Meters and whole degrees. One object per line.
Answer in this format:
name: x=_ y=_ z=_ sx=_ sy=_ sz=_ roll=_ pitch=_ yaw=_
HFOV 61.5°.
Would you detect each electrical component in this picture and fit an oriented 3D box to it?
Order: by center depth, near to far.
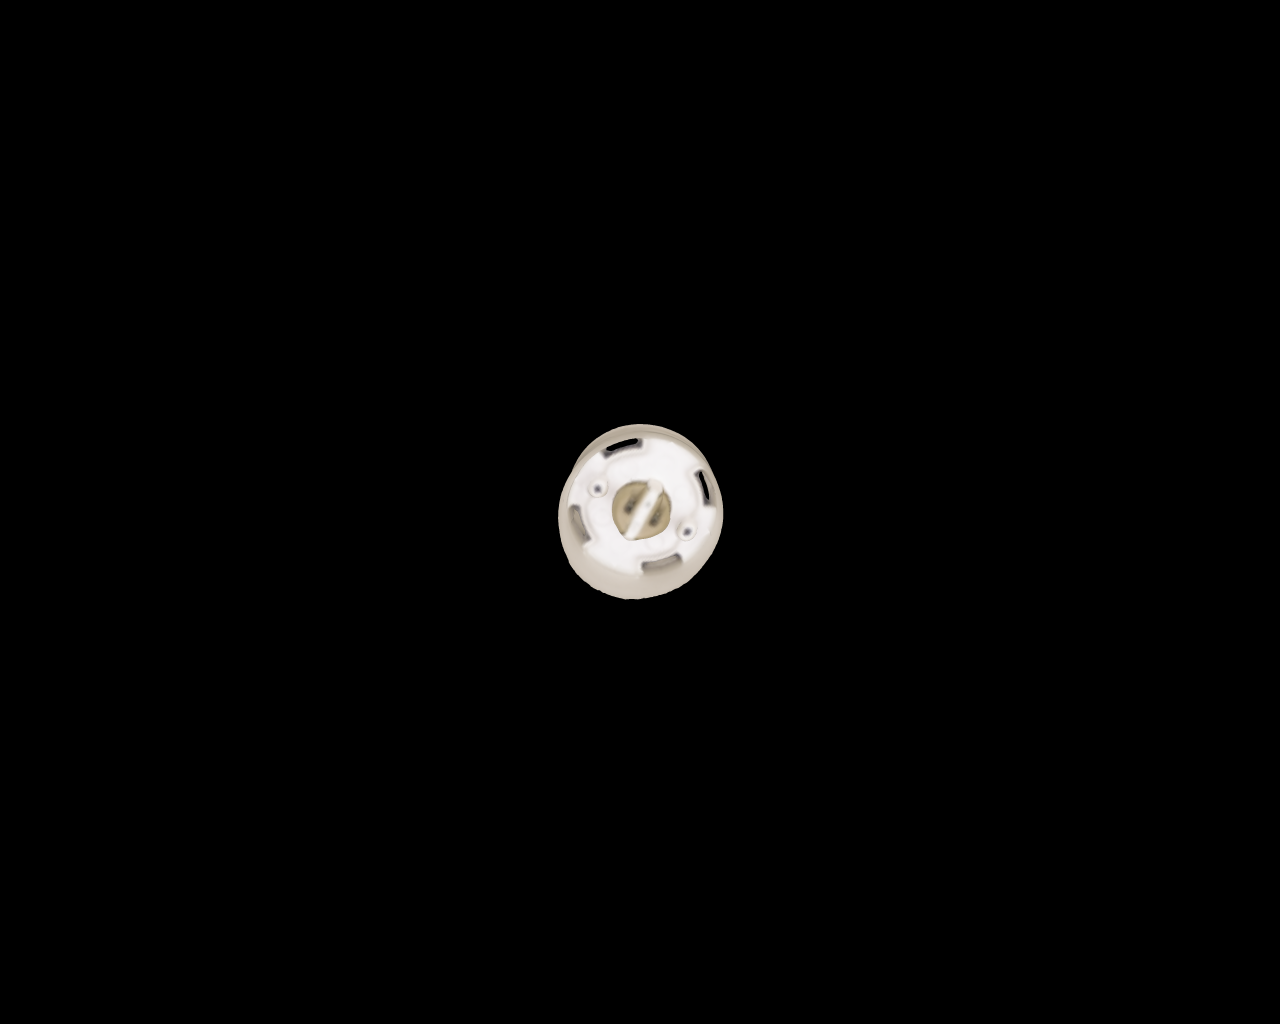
electrical component: x=0.001 y=-0.003 z=0.650 sx=0.099 sy=0.099 sz=0.064 roll=0 pitch=23 yaw=0
